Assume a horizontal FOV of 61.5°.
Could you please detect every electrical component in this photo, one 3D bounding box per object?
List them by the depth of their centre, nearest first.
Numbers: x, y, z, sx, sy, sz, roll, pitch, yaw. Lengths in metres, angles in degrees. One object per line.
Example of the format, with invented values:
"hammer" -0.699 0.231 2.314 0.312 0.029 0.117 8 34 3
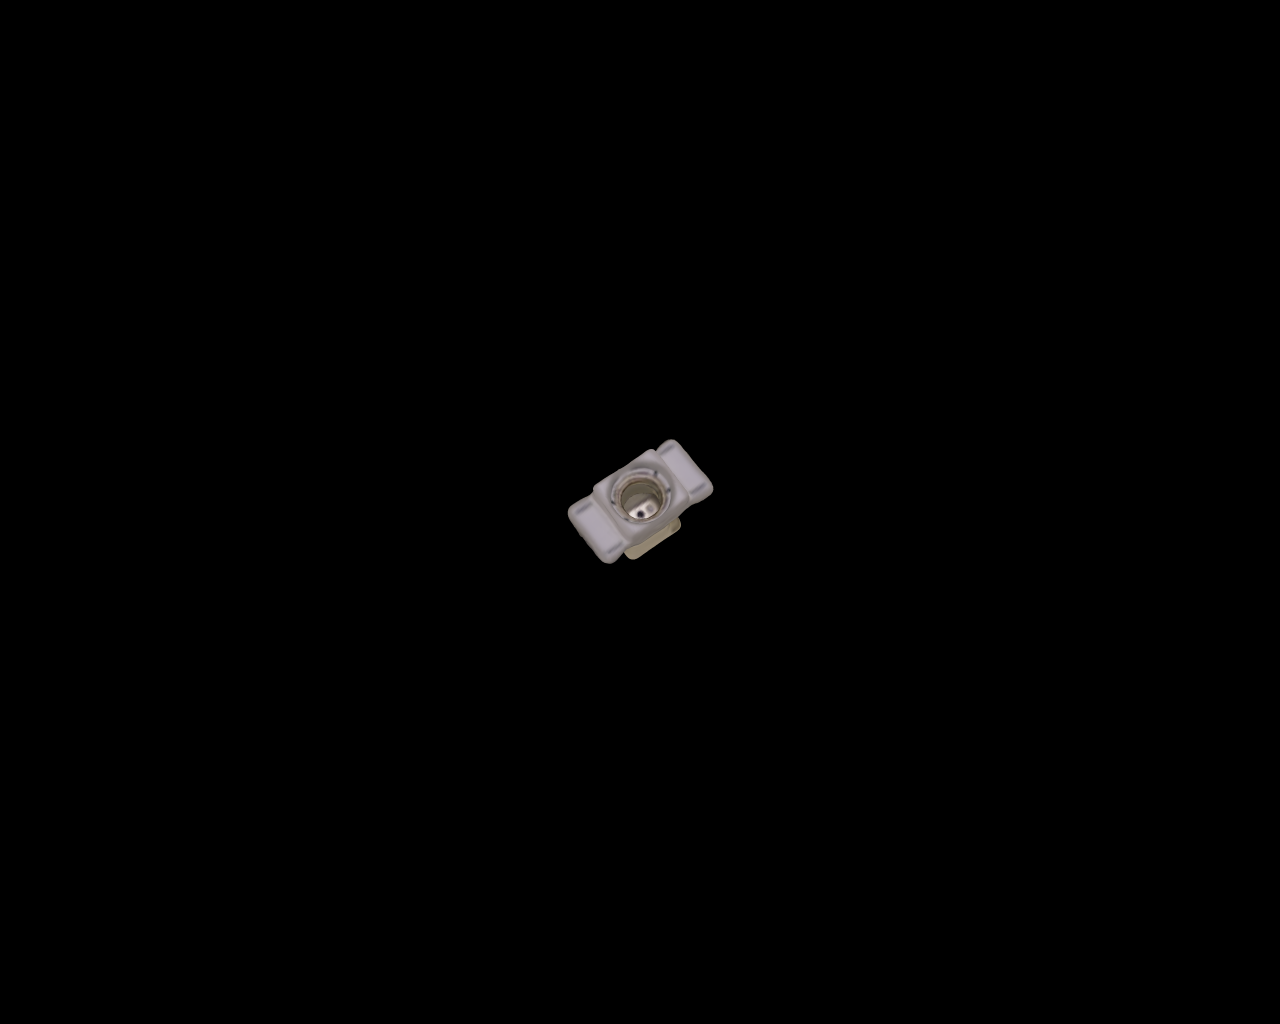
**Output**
"electrical component" 0.001 -0.003 0.650 0.081 0.042 0.063 -33 -16 -11
